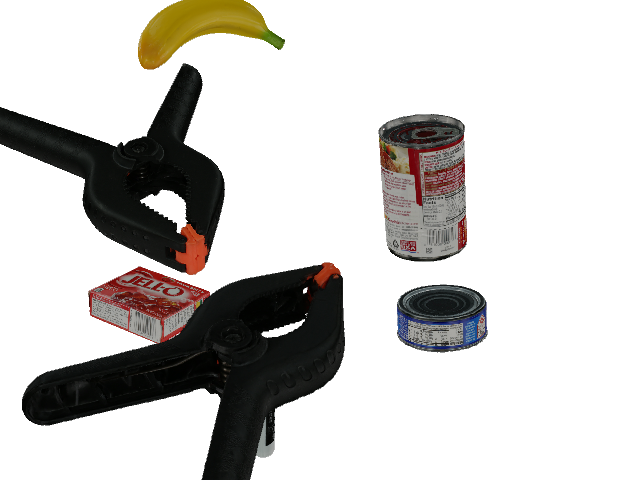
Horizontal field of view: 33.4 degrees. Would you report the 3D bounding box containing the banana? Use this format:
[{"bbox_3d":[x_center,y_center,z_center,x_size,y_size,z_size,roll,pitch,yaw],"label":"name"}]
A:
[{"bbox_3d":[-0.113,-0.205,1.026,0.070,0.037,0.197,44,38,19],"label":"banana"}]

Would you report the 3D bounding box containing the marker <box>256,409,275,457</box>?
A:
[{"bbox_3d":[-0.043,0.124,0.820,0.020,0.121,0.020,2,43,-2],"label":"marker"}]

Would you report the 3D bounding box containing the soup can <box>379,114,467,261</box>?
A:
[{"bbox_3d":[0.084,-0.042,0.858,0.068,0.102,0.068,-5,26,2],"label":"soup can"}]

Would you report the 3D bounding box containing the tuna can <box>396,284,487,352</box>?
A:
[{"bbox_3d":[0.115,0.072,1.011,0.086,0.034,0.086,-4,20,1],"label":"tuna can"}]

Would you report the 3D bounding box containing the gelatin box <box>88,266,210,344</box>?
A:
[{"bbox_3d":[-0.160,0.058,1.000,0.089,0.030,0.073,18,27,27],"label":"gelatin box"}]

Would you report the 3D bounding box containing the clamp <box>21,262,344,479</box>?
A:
[{"bbox_3d":[-0.038,0.066,0.500,0.171,0.039,0.120,-30,52,-34],"label":"clamp"}]

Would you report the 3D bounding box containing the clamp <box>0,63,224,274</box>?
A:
[{"bbox_3d":[-0.118,-0.056,0.738,0.164,0.036,0.210,-24,48,-26],"label":"clamp"}]
